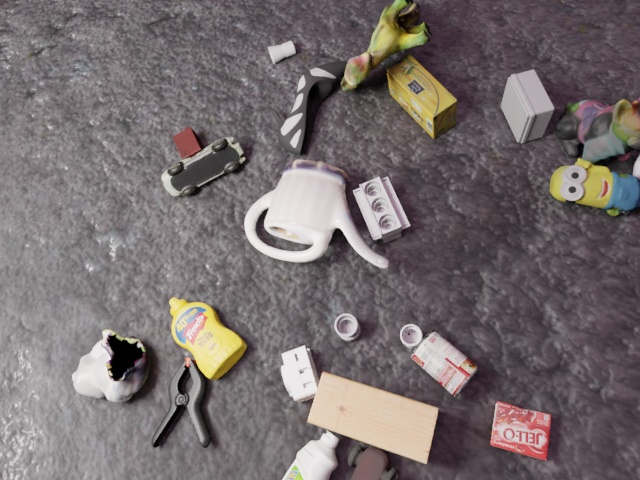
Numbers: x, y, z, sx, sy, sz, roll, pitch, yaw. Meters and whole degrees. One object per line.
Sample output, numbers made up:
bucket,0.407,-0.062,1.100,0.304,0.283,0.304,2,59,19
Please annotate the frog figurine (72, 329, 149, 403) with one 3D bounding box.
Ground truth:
frog figurine,-0.423,0.269,1.041,0.139,0.123,0.157,52,122,17

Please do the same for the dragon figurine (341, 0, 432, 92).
dragon figurine,0.131,-0.437,1.171,0.240,0.418,0.121,-37,102,26

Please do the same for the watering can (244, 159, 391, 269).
watering can,0.003,-0.053,1.061,0.348,0.102,0.228,9,69,27
